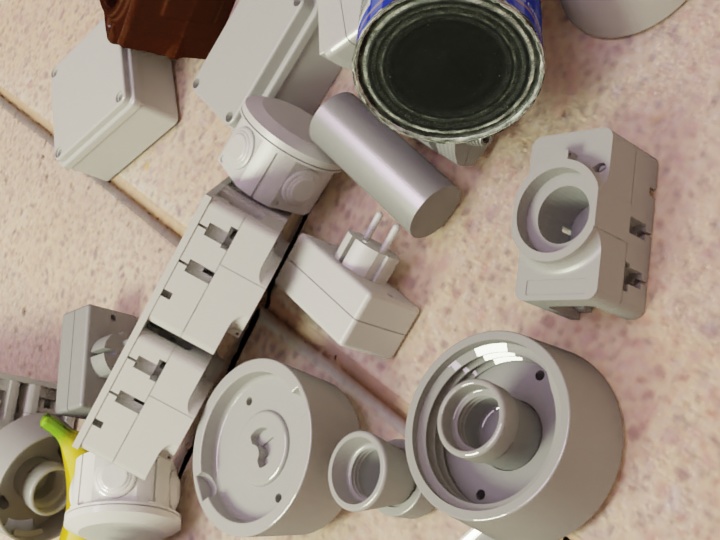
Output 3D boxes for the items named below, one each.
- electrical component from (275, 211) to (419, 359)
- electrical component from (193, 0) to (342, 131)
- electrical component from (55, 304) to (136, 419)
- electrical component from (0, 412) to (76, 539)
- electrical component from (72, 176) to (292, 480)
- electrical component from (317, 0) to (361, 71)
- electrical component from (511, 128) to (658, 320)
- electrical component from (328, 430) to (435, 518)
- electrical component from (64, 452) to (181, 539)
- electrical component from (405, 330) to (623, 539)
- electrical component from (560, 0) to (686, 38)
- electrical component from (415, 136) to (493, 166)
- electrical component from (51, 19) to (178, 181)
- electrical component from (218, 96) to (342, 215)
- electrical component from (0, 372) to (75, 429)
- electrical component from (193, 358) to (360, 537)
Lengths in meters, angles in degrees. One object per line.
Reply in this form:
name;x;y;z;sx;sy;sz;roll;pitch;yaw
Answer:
electrical component;0.000;0.000;0.675;0.083;0.047;0.075;40;105;45
electrical component;-0.063;-0.154;0.785;0.113;0.057;0.078;-57;45;14
electrical component;-0.196;0.070;0.845;0.076;0.047;0.083;-19;63;39
electrical component;-0.255;0.161;0.838;0.064;0.099;0.099;18;89;40
electrical component;-0.112;0.037;0.725;0.186;0.060;0.105;-60;4;11
electrical component;0.009;-0.168;0.716;0.061;0.062;0.096;-29;57;35
electrical component;0.117;-0.024;0.562;0.050;0.056;0.089;-3;74;44
electrical component;0.016;0.117;0.612;0.045;0.055;0.045;-17;64;40
electrical component;-0.166;0.161;0.760;0.080;0.080;0.051;-25;54;37
electrical component;0.073;0.083;0.555;0.108;0.060;0.108;-19;59;34
electrical component;0.148;-0.186;0.600;0.099;0.064;0.099;-12;66;27
electrical component;0.052;-0.095;0.660;0.081;0.043;0.043;38;103;45
electrical component;-0.215;-0.152;0.936;0.109;0.056;0.108;-32;55;33
electrical component;-0.053;-0.079;0.734;0.051;0.080;0.080;-56;45;22
electrical component;-0.339;0.123;0.925;0.186;0.105;0.060;-6;72;44
electrical component;-0.047;0.114;0.672;0.108;0.060;0.108;-17;64;40
